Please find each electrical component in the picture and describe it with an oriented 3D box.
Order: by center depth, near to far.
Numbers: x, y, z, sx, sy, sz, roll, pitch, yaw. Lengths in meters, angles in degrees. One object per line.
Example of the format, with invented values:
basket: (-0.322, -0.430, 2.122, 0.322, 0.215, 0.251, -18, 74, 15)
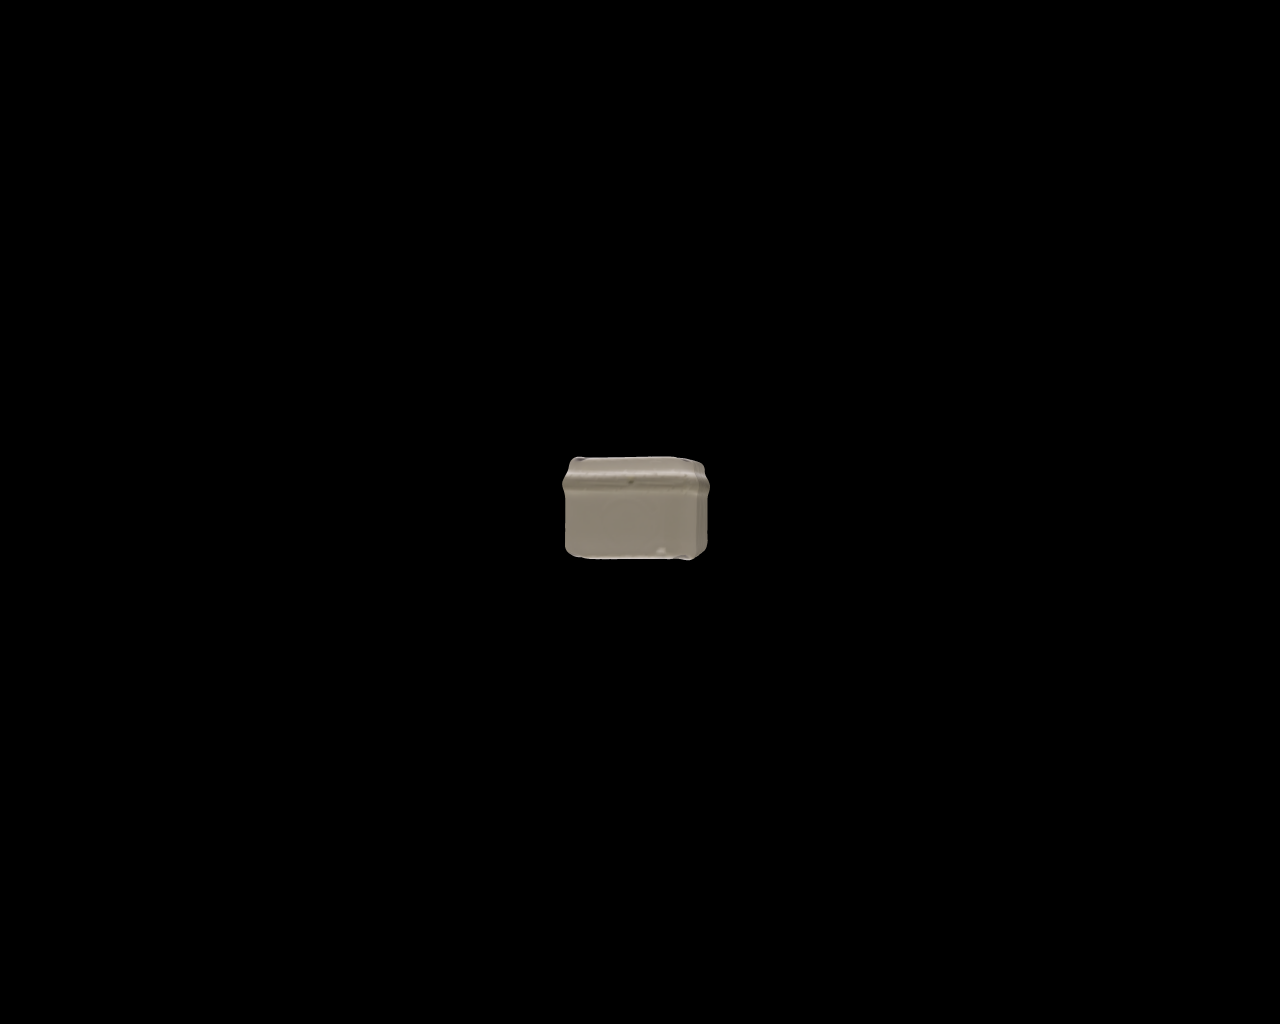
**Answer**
electrical component: (0.001, -0.003, 0.650, 0.078, 0.057, 0.113, 0, 0, 8)
